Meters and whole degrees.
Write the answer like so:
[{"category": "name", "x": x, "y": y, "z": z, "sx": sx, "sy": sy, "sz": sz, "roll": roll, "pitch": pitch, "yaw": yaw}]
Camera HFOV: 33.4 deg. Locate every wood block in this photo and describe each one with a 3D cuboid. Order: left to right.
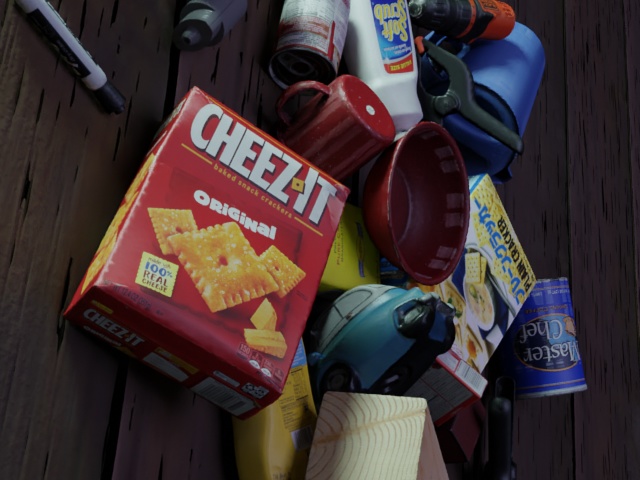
[{"category": "wood block", "x": 0.058, "y": 0.222, "z": 0.935, "sx": 0.206, "sy": 0.091, "sz": 0.090, "roll": 70, "pitch": 28, "yaw": -51}]

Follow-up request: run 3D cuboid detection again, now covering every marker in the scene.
[{"category": "marker", "x": -0.189, "y": -0.144, "z": 0.817, "sx": 0.121, "sy": 0.020, "sz": 0.020, "roll": 54, "pitch": 40, "yaw": -31}]

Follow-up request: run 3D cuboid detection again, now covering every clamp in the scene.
[{"category": "clamp", "x": 0.133, "y": -0.138, "z": 1.179, "sx": 0.171, "sy": 0.120, "sz": 0.039, "roll": 58, "pitch": 0, "yaw": 6}, {"category": "clamp", "x": 0.208, "y": 0.260, "z": 1.227, "sx": 0.164, "sy": 0.036, "sz": 0.210, "roll": -32, "pitch": 123, "yaw": -74}]

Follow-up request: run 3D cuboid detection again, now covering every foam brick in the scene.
[{"category": "foam brick", "x": 0.140, "y": 0.198, "z": 1.158, "sx": 0.051, "sy": 0.053, "sz": 0.078, "roll": 60, "pitch": 37, "yaw": -25}]

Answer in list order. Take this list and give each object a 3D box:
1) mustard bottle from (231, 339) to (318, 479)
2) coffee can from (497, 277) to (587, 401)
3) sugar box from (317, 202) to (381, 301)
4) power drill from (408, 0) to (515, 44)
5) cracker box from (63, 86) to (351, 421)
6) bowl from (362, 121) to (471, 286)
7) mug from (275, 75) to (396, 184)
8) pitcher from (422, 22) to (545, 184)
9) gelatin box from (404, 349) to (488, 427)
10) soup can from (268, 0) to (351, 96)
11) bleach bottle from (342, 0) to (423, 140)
[{"category": "mustard bottle", "x": -0.046, "y": 0.111, "z": 0.907, "sx": 0.096, "sy": 0.058, "sz": 0.191, "roll": -7, "pitch": 85, "yaw": -59}, {"category": "coffee can", "x": 0.269, "y": 0.123, "z": 1.327, "sx": 0.102, "sy": 0.103, "sz": 0.140, "roll": 2, "pitch": 78, "yaw": -55}, {"category": "sugar box", "x": -0.006, "y": 0.001, "z": 1.014, "sx": 0.176, "sy": 0.048, "sz": 0.093, "roll": 21, "pitch": 62, "yaw": -53}, {"category": "power drill", "x": 0.131, "y": -0.312, "z": 1.247, "sx": 0.184, "sy": 0.057, "sz": 0.188, "roll": -4, "pitch": 60, "yaw": -50}, {"category": "cracker box", "x": -0.079, "y": 0.007, "z": 0.836, "sx": 0.164, "sy": 0.072, "sz": 0.213, "roll": 33, "pitch": 51, "yaw": -17}, {"category": "bowl", "x": 0.089, "y": -0.035, "z": 1.060, "sx": 0.161, "sy": 0.055, "sz": 0.162, "roll": 1, "pitch": 89, "yaw": -54}, {"category": "mug", "x": 0.010, "y": -0.111, "z": 1.021, "sx": 0.117, "sy": 0.082, "sz": 0.093, "roll": 37, "pitch": 31, "yaw": -29}, {"category": "pitcher", "x": 0.197, "y": -0.189, "z": 1.312, "sx": 0.242, "sy": 0.145, "sz": 0.149, "roll": -56, "pitch": 155, "yaw": -52}, {"category": "gelatin box", "x": 0.115, "y": 0.141, "z": 1.095, "sx": 0.089, "sy": 0.073, "sz": 0.030, "roll": 42, "pitch": 42, "yaw": -3}, {"category": "soup can", "x": -0.009, "y": -0.203, "z": 1.057, "sx": 0.068, "sy": 0.069, "sz": 0.102, "roll": 42, "pitch": 47, "yaw": -41}, {"category": "bleach bottle", "x": 0.064, "y": -0.208, "z": 1.132, "sx": 0.102, "sy": 0.068, "sz": 0.251, "roll": 5, "pitch": 67, "yaw": -49}]
